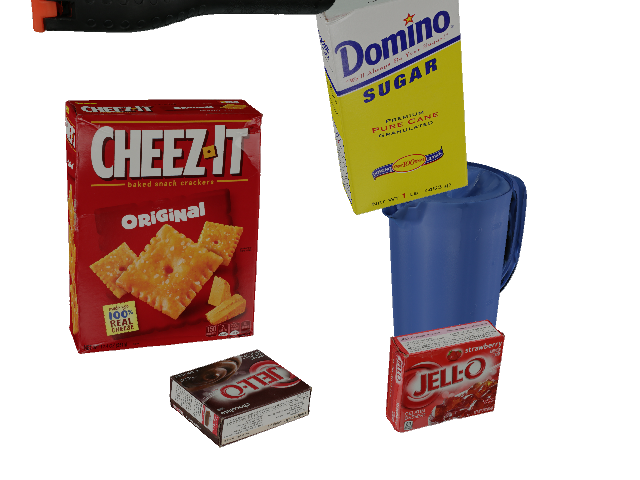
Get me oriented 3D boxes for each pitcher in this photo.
[{"bbox_3d":[0.147,0.038,1.176,0.149,0.243,0.145,3,24,10],"label":"pitcher"}]

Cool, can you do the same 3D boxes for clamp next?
[{"bbox_3d":[-0.089,-0.151,0.627,0.171,0.039,0.120,-9,23,-24],"label":"clamp"}]

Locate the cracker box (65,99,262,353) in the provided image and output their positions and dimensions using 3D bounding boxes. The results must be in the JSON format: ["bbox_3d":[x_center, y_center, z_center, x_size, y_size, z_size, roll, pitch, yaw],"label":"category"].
[{"bbox_3d":[-0.139,-0.014,0.947,0.164,0.214,0.072,-3,19,-20],"label":"cracker box"}]

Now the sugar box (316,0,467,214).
[{"bbox_3d":[0.053,-0.105,0.759,0.093,0.176,0.048,-16,46,-4],"label":"sugar box"}]

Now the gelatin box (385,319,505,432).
[{"bbox_3d":[0.097,0.106,0.836,0.089,0.073,0.030,-9,30,-21],"label":"gelatin box"}]

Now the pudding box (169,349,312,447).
[{"bbox_3d":[-0.079,0.154,1.054,0.113,0.039,0.090,-16,30,-37],"label":"pudding box"}]
